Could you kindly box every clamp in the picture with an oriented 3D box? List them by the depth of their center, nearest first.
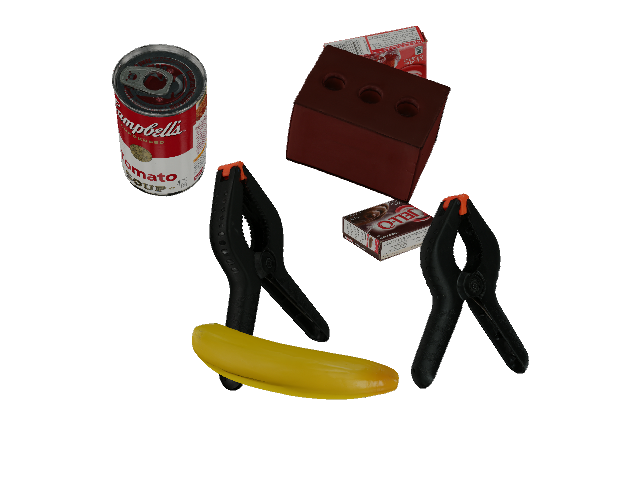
[{"bbox_3d":[0.119,0.048,0.939,0.120,0.171,0.039,-14,0,-34],"label":"clamp"},{"bbox_3d":[-0.057,0.027,1.040,0.036,0.210,0.164,-10,0,35],"label":"clamp"}]

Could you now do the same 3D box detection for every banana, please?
[{"bbox_3d":[-0.036,0.091,0.835,0.198,0.037,0.069,13,26,36],"label":"banana"}]

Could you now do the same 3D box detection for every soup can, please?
[{"bbox_3d":[-0.121,-0.089,0.809,0.068,0.068,0.102,0,-33,-6],"label":"soup can"}]

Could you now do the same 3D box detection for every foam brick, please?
[{"bbox_3d":[0.026,-0.066,0.608,0.078,0.053,0.051,20,-33,9],"label":"foam brick"}]

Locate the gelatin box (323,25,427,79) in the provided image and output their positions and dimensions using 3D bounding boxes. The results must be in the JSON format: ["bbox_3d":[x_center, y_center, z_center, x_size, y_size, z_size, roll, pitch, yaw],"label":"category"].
[{"bbox_3d":[0.050,-0.147,0.951,0.089,0.030,0.073,-12,-42,-5],"label":"gelatin box"}]

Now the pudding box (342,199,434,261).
[{"bbox_3d":[0.101,-0.017,1.546,0.113,0.039,0.090,-21,35,-31],"label":"pudding box"}]
